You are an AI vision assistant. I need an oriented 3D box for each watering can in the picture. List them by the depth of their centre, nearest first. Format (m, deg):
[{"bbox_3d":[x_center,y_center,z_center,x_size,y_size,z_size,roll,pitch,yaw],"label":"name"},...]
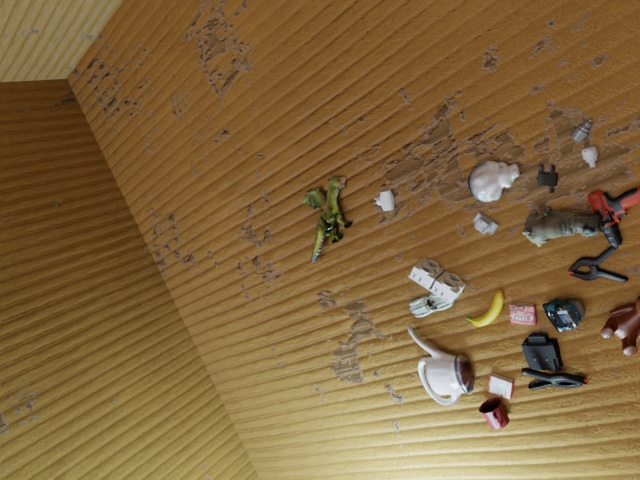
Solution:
[{"bbox_3d":[0.482,0.498,2.050,0.222,0.105,0.347,-17,95,38],"label":"watering can"}]

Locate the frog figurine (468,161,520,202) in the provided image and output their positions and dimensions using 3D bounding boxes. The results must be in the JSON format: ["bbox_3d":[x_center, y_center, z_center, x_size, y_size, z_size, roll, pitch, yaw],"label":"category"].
[{"bbox_3d":[0.586,-0.200,1.733,0.159,0.123,0.138,-7,83,50],"label":"frog figurine"}]

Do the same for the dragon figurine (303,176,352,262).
[{"bbox_3d":[0.007,-0.112,2.228,0.402,0.122,0.247,-52,56,34],"label":"dragon figurine"}]
